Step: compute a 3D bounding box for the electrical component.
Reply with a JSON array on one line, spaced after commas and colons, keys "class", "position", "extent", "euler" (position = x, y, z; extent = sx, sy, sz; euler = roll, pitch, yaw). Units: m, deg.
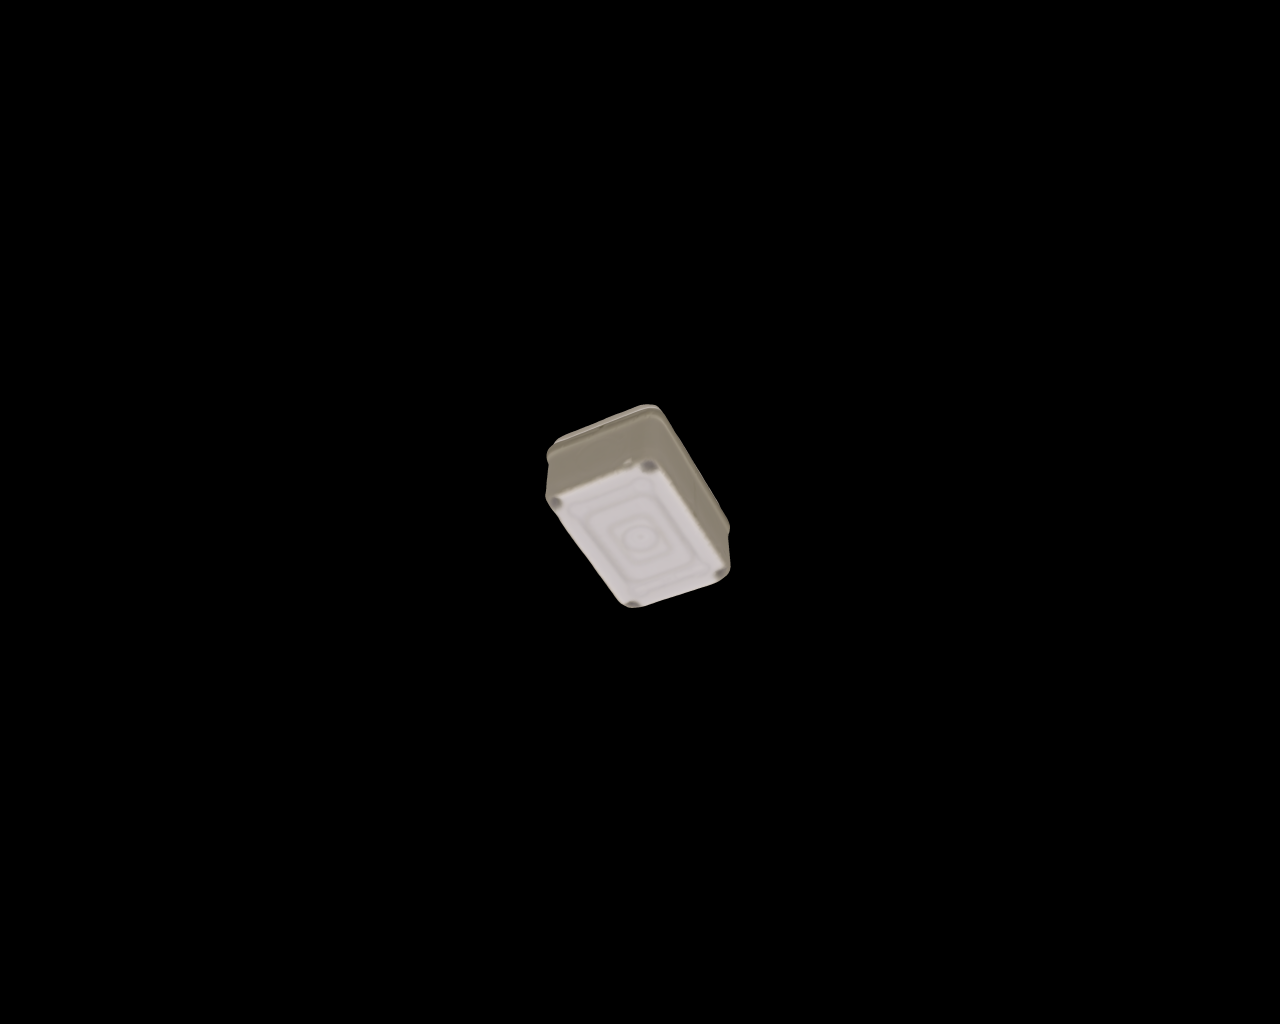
[{"class": "electrical component", "position": [0.001, -0.003, 0.650], "extent": [0.078, 0.057, 0.113], "euler": [-20, -50, 17]}]
